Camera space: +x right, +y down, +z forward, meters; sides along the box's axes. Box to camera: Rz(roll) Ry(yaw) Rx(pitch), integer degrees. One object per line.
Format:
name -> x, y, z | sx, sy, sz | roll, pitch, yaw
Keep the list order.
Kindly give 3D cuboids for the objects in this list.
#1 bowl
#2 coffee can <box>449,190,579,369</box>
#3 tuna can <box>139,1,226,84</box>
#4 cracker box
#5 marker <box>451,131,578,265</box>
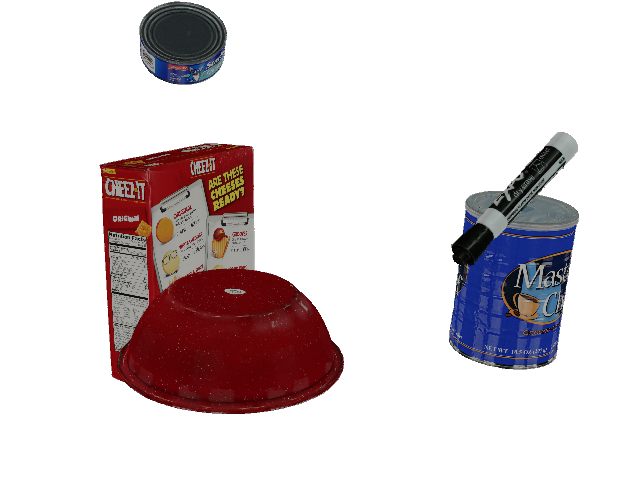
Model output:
bowl -> -0.062, 0.061, 0.752 | 0.162, 0.055, 0.162 | 2, 19, -1
coffee can -> 0.178, 0.035, 0.993 | 0.103, 0.140, 0.103 | 4, 19, -2
tuna can -> -0.137, -0.196, 1.063 | 0.086, 0.086, 0.034 | 0, -35, -9
cracker box -> -0.137, 0.020, 1.057 | 0.072, 0.214, 0.163 | 7, 15, 31
marker -> 0.127, -0.027, 0.699 | 0.121, 0.020, 0.020 | -45, 20, -21
